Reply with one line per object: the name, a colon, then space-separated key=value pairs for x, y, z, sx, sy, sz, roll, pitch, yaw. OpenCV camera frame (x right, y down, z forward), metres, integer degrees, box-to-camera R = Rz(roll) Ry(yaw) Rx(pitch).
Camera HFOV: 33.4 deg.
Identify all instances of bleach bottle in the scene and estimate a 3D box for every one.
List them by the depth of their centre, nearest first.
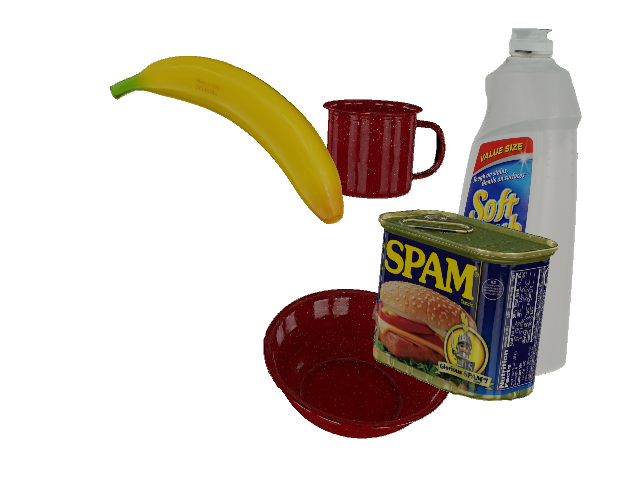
bleach bottle: x=0.144 y=-0.031 z=0.798 sx=0.067 sy=0.251 sz=0.103 roll=-8 pitch=16 yaw=-36

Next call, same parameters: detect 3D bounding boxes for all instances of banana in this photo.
banana: x=-0.055 y=-0.085 z=0.779 sx=0.198 sy=0.069 sz=0.037 roll=30 pitch=-8 yaw=12

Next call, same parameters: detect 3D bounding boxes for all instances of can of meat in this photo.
can of meat: x=0.076 y=0.034 z=0.591 sx=0.057 sy=0.084 sz=0.102 roll=-7 pitch=17 yaw=-39

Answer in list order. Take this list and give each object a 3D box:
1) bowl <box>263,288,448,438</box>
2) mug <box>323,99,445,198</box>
bowl: x=0.030 y=0.114 z=0.906 sx=0.162 sy=0.055 sz=0.162 roll=5 pitch=39 yaw=-4
mug: x=0.059 y=-0.086 z=1.007 sx=0.117 sy=0.081 sz=0.093 roll=2 pitch=15 yaw=-2
